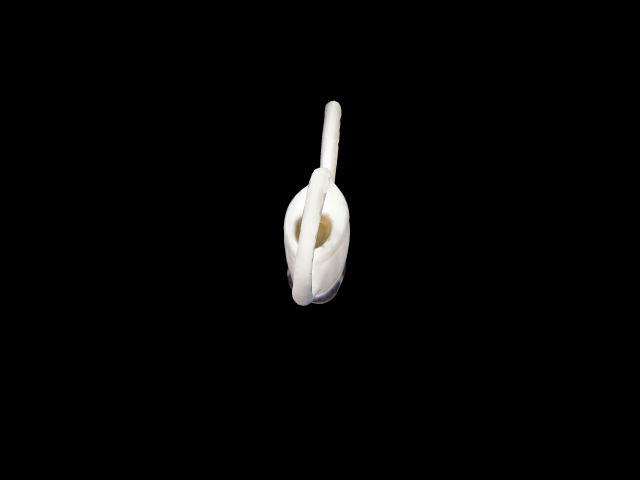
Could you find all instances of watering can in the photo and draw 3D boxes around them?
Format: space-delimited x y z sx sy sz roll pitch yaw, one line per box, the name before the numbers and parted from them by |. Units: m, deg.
watering can | 0.003 -0.043 0.850 0.104 0.356 0.219 8 -32 5
